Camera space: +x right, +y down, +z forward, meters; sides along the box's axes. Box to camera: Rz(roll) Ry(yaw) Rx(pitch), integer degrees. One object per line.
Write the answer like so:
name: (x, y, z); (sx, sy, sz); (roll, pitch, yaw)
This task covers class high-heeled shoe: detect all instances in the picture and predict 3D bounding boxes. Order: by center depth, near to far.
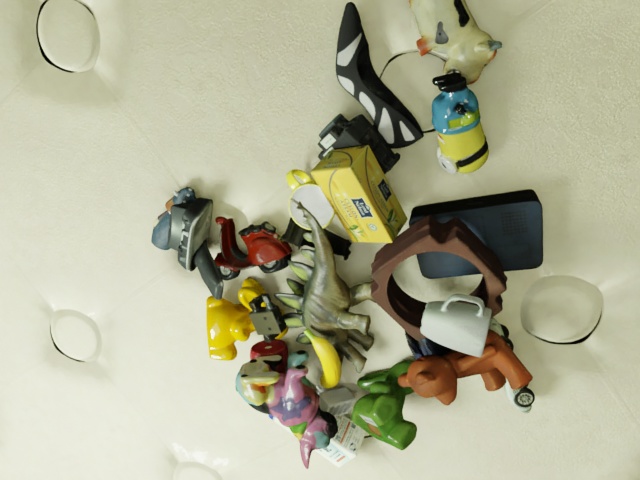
high-heeled shoe: (0.108, -0.279, 0.930); (0.145, 0.086, 0.248); (5, 119, 17)

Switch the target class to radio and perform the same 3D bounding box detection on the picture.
radio: (0.288, -0.007, 0.989); (0.230, 0.073, 0.131); (-8, 108, 18)

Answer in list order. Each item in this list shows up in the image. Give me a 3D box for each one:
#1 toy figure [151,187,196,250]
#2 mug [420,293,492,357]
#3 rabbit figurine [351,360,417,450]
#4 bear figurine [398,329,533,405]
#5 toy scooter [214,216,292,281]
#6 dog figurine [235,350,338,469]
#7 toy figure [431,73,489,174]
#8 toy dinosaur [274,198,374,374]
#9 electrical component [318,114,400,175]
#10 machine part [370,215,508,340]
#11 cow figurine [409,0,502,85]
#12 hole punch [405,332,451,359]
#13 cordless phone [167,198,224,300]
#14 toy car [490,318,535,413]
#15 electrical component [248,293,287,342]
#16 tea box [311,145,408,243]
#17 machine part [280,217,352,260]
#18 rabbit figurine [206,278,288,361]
toy figure: (-0.305, -0.050, 1.128); (0.058, 0.064, 0.154); (47, 113, 36)
mug: (0.223, 0.134, 0.886); (0.107, 0.081, 0.109); (10, 134, 17)
rabbit figurine: (0.151, 0.323, 1.107); (0.121, 0.170, 0.159); (50, 152, -11)
bear figurine: (0.249, 0.240, 0.947); (0.132, 0.196, 0.120); (60, 156, 9)
toy scooter: (-0.151, 0.007, 1.103); (0.184, 0.075, 0.135); (-11, 104, 22)
dog figurine: (-0.065, 0.348, 1.089); (0.192, 0.108, 0.219); (-9, 99, -4)
toy figure: (0.236, -0.191, 0.906); (0.089, 0.082, 0.179); (2, 132, 22)
toy dinosaur: (0.013, 0.124, 1.054); (0.199, 0.105, 0.470); (11, 128, 14)
electrical component: (0.061, -0.160, 0.970); (0.134, 0.058, 0.115); (45, 148, -10)
machine part: (0.206, 0.070, 0.950); (0.201, 0.087, 0.201); (43, 119, -14)
cow figurine: (0.219, -0.350, 0.882); (0.127, 0.085, 0.194); (-16, 104, 25)
hole punch: (0.229, 0.213, 1.061); (0.092, 0.116, 0.142); (-25, 102, 12)
cordless phone: (-0.230, 0.018, 1.061); (0.184, 0.089, 0.146); (52, 138, 39)
toy car: (0.368, 0.246, 1.056); (0.056, 0.073, 0.201); (-22, 102, 16)
electrical component: (-0.105, 0.152, 1.066); (0.078, 0.045, 0.102); (-18, 106, 32)
tea box: (0.071, -0.077, 0.947); (0.098, 0.068, 0.169); (0, 132, 47)
machine part: (-0.002, -0.003, 1.060); (0.139, 0.084, 0.039); (24, 145, -3)
rabbit figurine: (-0.154, 0.166, 1.153); (0.173, 0.122, 0.162); (2, 100, -1)
